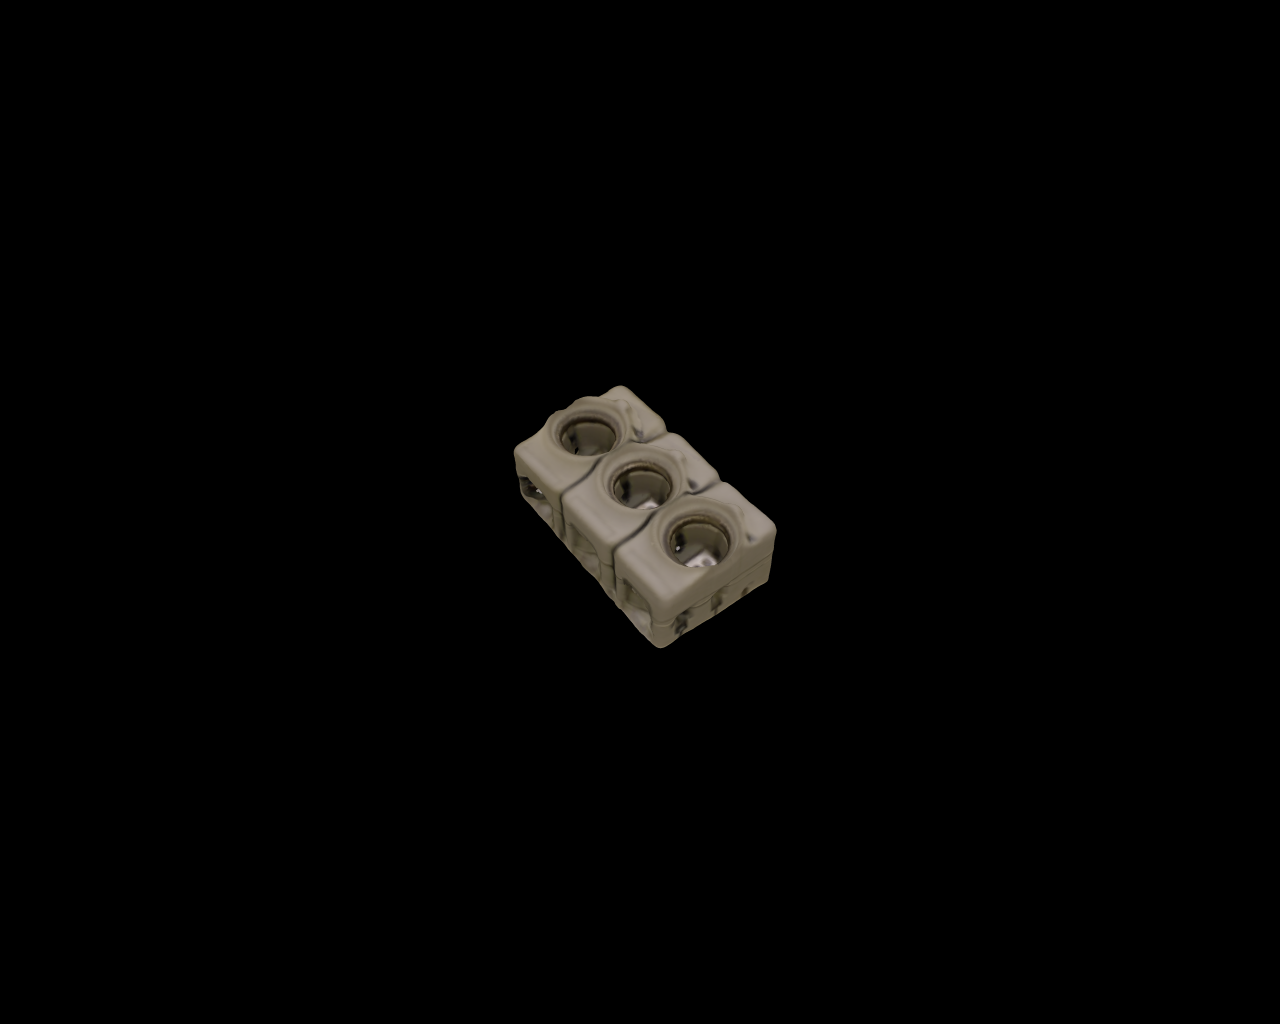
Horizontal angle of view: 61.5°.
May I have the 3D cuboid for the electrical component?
[{"bbox_3d":[0.001,-0.003,0.650,0.090,0.150,0.061,-32,-32,-22],"label":"electrical component"}]
